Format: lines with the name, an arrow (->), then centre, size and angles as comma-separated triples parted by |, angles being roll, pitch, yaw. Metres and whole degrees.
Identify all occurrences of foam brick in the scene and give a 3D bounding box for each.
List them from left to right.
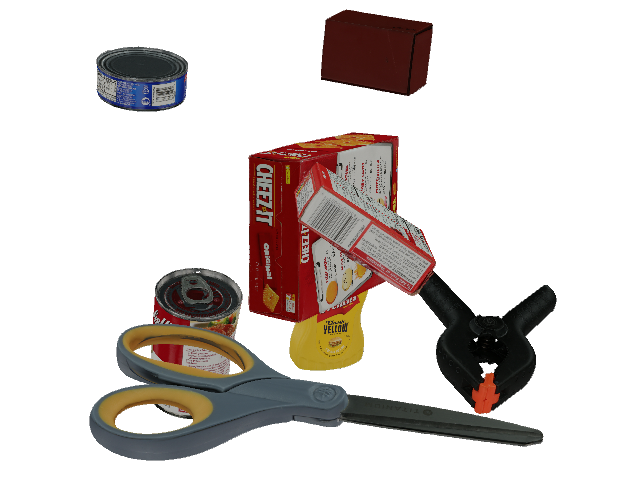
foam brick -> 0.045, -0.153, 0.868 | 0.078, 0.051, 0.052 | 14, 25, 19

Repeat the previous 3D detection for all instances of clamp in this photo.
clamp -> 0.145, 0.078, 0.876 | 0.120, 0.039, 0.171 | -2, 33, 0

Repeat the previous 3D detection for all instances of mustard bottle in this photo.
mustard bottle -> 0.014, 0.071, 1.366 | 0.096, 0.192, 0.058 | -4, 25, -19

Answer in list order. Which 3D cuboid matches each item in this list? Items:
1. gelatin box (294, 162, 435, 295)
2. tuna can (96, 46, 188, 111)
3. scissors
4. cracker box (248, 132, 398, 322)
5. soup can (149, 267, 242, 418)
gelatin box -> 0.027, -0.008, 0.674 | 0.089, 0.030, 0.073 | 33, 12, -11
tuna can -> -0.169, -0.153, 1.011 | 0.086, 0.034, 0.086 | 5, 29, -3
scissors -> -0.014, 0.080, 0.468 | 0.202, 0.016, 0.096 | 16, 33, 23
cracker box -> 0.006, -0.022, 1.126 | 0.072, 0.164, 0.213 | 8, 15, 30
soup can -> -0.101, 0.082, 0.850 | 0.068, 0.102, 0.068 | 7, 32, -4
